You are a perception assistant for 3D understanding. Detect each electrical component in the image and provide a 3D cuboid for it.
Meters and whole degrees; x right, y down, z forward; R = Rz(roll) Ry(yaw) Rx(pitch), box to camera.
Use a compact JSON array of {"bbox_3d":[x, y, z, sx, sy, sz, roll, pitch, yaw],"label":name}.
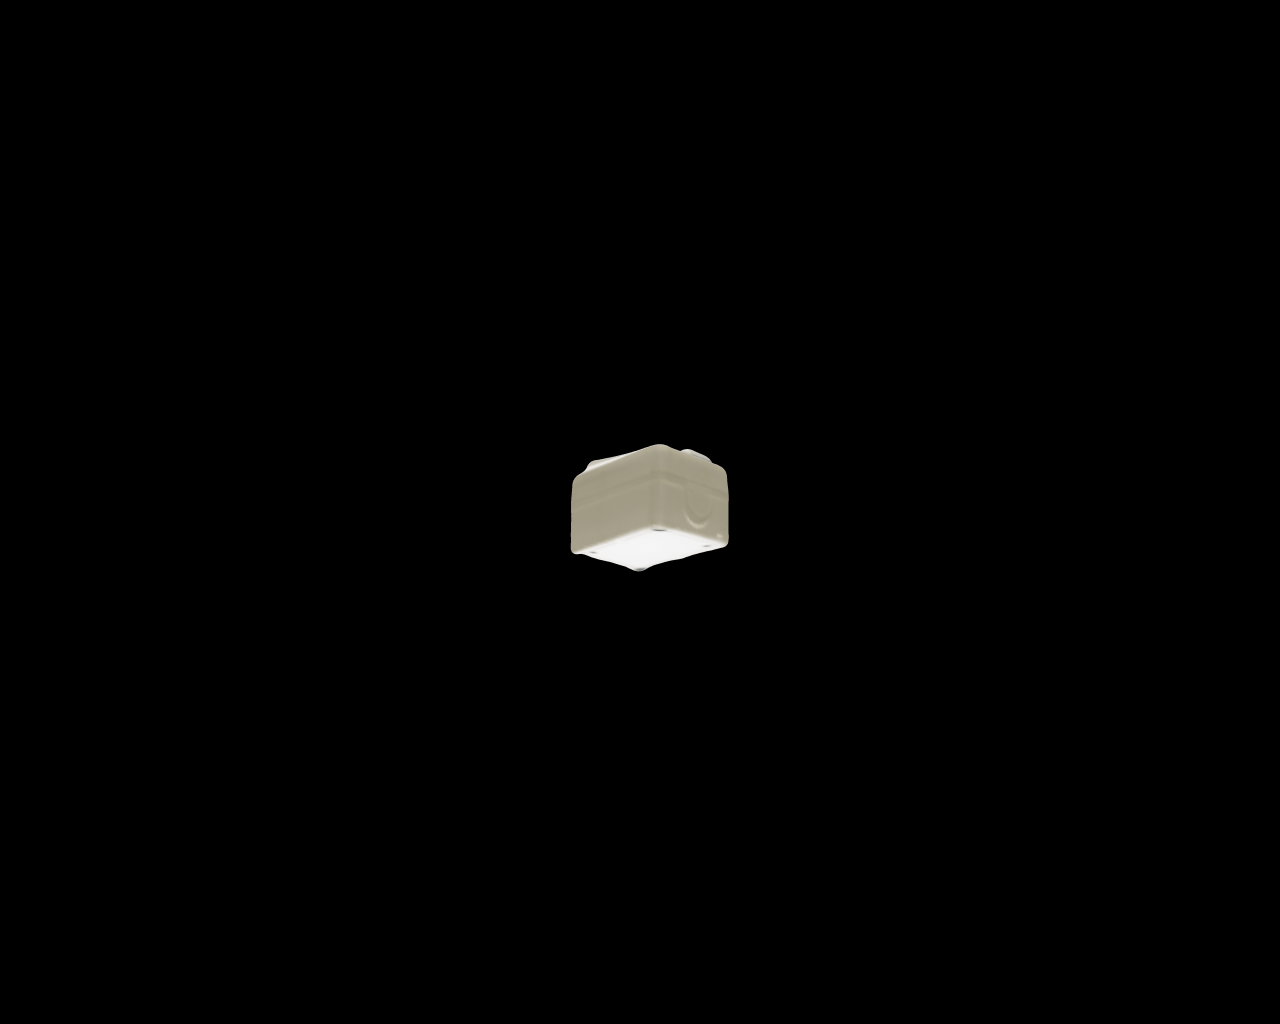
[{"bbox_3d":[0.001,-0.003,0.650,0.062,0.061,0.096,17,-26,-41],"label":"electrical component"}]
